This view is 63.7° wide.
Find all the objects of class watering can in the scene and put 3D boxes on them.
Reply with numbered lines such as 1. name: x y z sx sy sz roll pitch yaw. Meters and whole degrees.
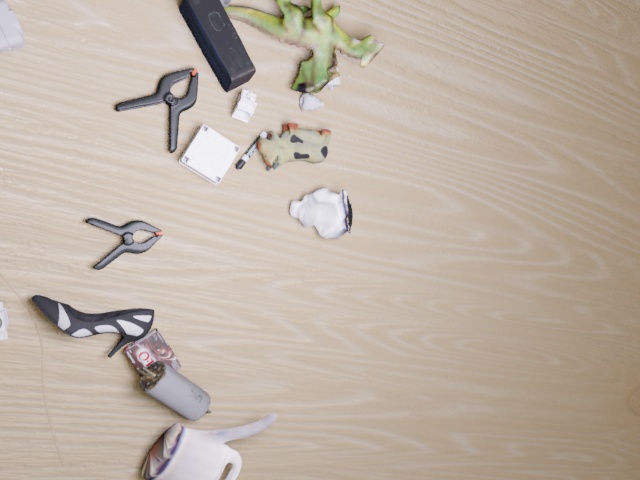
1. watering can: -0.279 0.509 1.239 0.222 0.105 0.346 35 97 -21

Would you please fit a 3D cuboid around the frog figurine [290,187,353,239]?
1. frog figurine: 0.004 -0.069 1.372 0.159 0.124 0.136 -5 105 14

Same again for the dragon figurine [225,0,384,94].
1. dragon figurine: -0.043 -0.496 1.313 0.410 0.122 0.243 -8 89 -4
